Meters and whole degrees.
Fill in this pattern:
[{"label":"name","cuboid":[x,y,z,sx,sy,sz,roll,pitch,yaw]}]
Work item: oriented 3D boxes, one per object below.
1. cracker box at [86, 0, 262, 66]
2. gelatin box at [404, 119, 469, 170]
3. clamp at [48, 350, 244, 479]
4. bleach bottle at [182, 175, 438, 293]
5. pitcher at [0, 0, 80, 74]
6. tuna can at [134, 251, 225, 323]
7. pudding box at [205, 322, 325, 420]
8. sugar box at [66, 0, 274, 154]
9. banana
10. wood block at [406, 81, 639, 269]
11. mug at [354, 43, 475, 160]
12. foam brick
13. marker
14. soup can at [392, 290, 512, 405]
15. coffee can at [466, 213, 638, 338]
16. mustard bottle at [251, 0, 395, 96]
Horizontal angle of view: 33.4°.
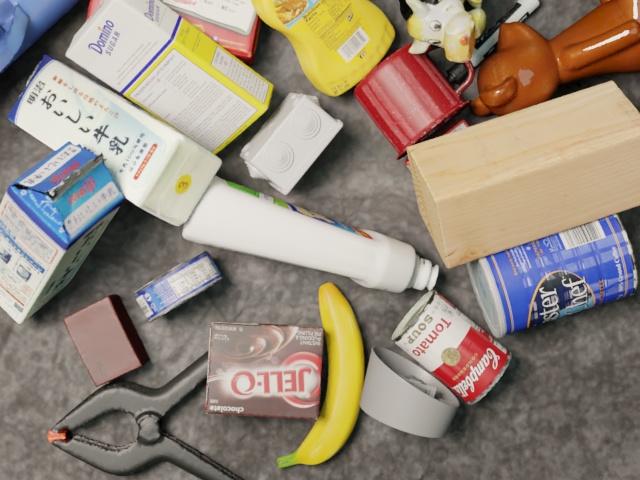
[{"label":"cracker box","cuboid":[-0.125,-0.294,1.048,0.164,0.072,0.214,11,90,-2]},{"label":"gelatin box","cuboid":[0.140,-0.067,1.079,0.073,0.030,0.089,-38,93,1]},{"label":"clamp","cuboid":[-0.165,0.177,1.075,0.210,0.036,0.164,2,88,-4]},{"label":"bleach bottle","cuboid":[-0.007,0.001,1.053,0.250,0.102,0.068,17,94,-8]},{"label":"pitcher","cuboid":[-0.333,-0.207,1.013,0.243,0.145,0.149,-40,92,-3]},{"label":"tuna can","cuboid":[-0.139,0.046,1.048,0.086,0.086,0.034,-31,90,-1]},{"label":"pudding box","cuboid":[-0.054,0.127,1.047,0.113,0.039,0.090,3,88,-1]},{"label":"sugar box","cuboid":[-0.141,-0.162,1.015,0.176,0.048,0.093,37,130,-22]},{"label":"banana","cuboid":[0.011,0.145,1.078,0.069,0.037,0.198,14,91,-2]},{"label":"wood block","cuboid":[0.198,-0.062,1.004,0.206,0.090,0.091,-18,132,-2]},{"label":"mug","cuboid":[0.096,-0.145,1.043,0.117,0.093,0.081,-39,87,22]},{"label":"foam brick","cuboid":[-0.213,0.099,1.065,0.053,0.051,0.078,-25,92,0]},{"label":"marker","cuboid":[0.173,-0.203,1.082,0.121,0.020,0.020,-44,92,0]},{"label":"soup can","cuboid":[0.131,0.106,1.065,0.102,0.068,0.068,40,90,-1]},{"label":"coffee can","cuboid":[0.224,0.027,1.047,0.140,0.103,0.103,-18,92,-1]},{"label":"mustard bottle","cuboid":[-0.013,-0.233,1.013,0.096,0.058,0.191,-46,125,-5]}]
